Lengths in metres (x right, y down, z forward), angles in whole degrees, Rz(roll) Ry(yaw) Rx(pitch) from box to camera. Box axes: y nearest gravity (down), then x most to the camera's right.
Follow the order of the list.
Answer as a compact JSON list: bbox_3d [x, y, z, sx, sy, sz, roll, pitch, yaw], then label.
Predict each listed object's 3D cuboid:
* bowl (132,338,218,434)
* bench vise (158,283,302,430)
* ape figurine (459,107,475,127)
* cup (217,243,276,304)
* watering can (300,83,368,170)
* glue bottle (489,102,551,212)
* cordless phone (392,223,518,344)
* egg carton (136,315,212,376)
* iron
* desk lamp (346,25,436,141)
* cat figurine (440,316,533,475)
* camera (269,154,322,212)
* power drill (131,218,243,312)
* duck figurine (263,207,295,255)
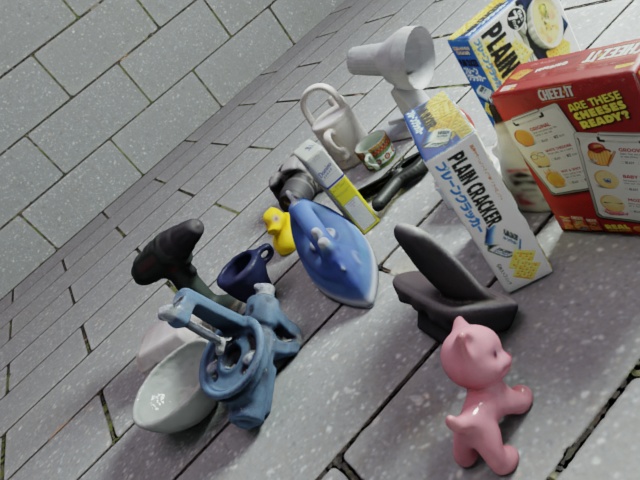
[{"bbox_3d":[-0.208,0.240,0.900,0.167,0.075,0.167,-30,27,17],"label":"bowl"},{"bbox_3d":[-0.133,0.130,0.815,0.121,0.220,0.207,-30,27,17],"label":"bench vise"},{"bbox_3d":[0.239,-0.217,1.046,0.076,0.092,0.077,-45,27,-13],"label":"ape figurine"},{"bbox_3d":[-0.114,0.070,1.033,0.118,0.095,0.091,-43,26,-8],"label":"cup"},{"bbox_3d":[0.030,-0.264,1.277,0.101,0.194,0.172,-34,26,8],"label":"watering can"},{"bbox_3d":[0.261,-0.110,0.749,0.077,0.173,0.037,-2,44,51],"label":"glue bottle"},{"bbox_3d":[0.130,0.036,0.667,0.094,0.185,0.147,-45,26,-13],"label":"cordless phone"},{"bbox_3d":[-0.273,0.190,1.073,0.150,0.069,0.107,-32,27,14],"label":"egg carton"},{"bbox_3d":[0.009,0.003,0.929,0.118,0.142,0.257,-38,26,1],"label":"iron"},{"bbox_3d":[0.159,-0.320,1.179,0.202,0.214,0.118,-4,42,49],"label":"desk lamp"},{"bbox_3d":[0.149,0.139,0.554,0.067,0.118,0.128,-13,36,42],"label":"cat figurine"},{"bbox_3d":[-0.059,-0.120,1.266,0.142,0.101,0.137,-18,32,36],"label":"camera"},{"bbox_3d":[-0.242,0.065,1.076,0.229,0.209,0.076,-19,32,35],"label":"power drill"},{"bbox_3d":[-0.079,-0.030,1.163,0.077,0.086,0.104,-26,29,25],"label":"duck figurine"}]
